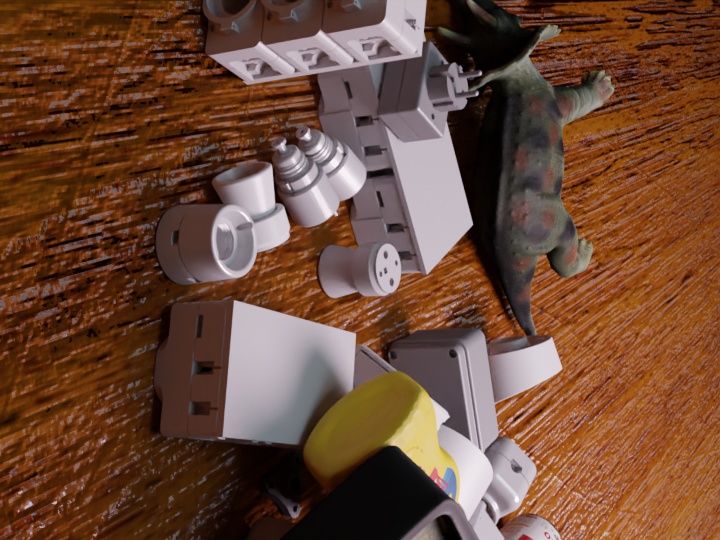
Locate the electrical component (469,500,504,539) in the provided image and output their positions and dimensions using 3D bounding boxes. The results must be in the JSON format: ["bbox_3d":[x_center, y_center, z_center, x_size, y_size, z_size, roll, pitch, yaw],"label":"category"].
[{"bbox_3d":[0.070,0.253,0.939,0.048,0.100,0.099,56,40,-23],"label":"electrical component"}]

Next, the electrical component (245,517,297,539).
[{"bbox_3d":[-0.061,0.210,0.772,0.055,0.055,0.047,59,38,-37],"label":"electrical component"}]

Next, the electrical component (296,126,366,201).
[{"bbox_3d":[-0.027,-0.089,0.869,0.078,0.040,0.040,46,50,-47],"label":"electrical component"}]

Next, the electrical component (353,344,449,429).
[{"bbox_3d":[0.011,0.106,0.868,0.061,0.096,0.061,-51,139,-3],"label":"electrical component"}]

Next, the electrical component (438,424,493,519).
[{"bbox_3d":[0.052,0.179,0.911,0.060,0.108,0.108,-60,136,-33],"label":"electrical component"}]

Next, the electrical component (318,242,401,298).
[{"bbox_3d":[0.000,0.000,0.889,0.045,0.055,0.045,8,80,-58],"label":"electrical component"}]

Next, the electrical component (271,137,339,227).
[{"bbox_3d":[-0.047,-0.069,0.835,0.078,0.040,0.040,60,40,-35],"label":"electrical component"}]

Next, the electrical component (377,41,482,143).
[{"bbox_3d":[0.062,-0.145,0.865,0.047,0.077,0.065,39,55,-50],"label":"electrical component"}]

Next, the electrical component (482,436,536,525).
[{"bbox_3d":[0.112,0.206,1.010,0.053,0.095,0.059,47,41,-4],"label":"electrical component"}]

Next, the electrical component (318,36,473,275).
[{"bbox_3d":[0.031,-0.101,0.944,0.105,0.060,0.186,-44,123,-51],"label":"electrical component"}]

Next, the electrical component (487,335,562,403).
[{"bbox_3d":[0.155,0.102,1.096,0.099,0.099,0.064,-18,96,-58],"label":"electrical component"}]

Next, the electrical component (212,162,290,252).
[{"bbox_3d":[-0.078,-0.045,0.778,0.045,0.045,0.055,-43,123,-51],"label":"electrical component"}]

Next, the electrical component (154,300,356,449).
[{"bbox_3d":[-0.071,0.078,0.761,0.150,0.062,0.089,20,70,-56],"label":"electrical component"}]

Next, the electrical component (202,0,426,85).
[{"bbox_3d":[-0.033,-0.194,0.764,0.062,0.150,0.089,28,64,-56],"label":"electrical component"}]

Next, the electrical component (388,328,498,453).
[{"bbox_3d":[0.075,0.113,0.979,0.057,0.078,0.113,-25,108,-59],"label":"electrical component"}]

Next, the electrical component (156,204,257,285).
[{"bbox_3d":[-0.103,-0.018,0.732,0.055,0.047,0.055,9,80,-58],"label":"electrical component"}]
